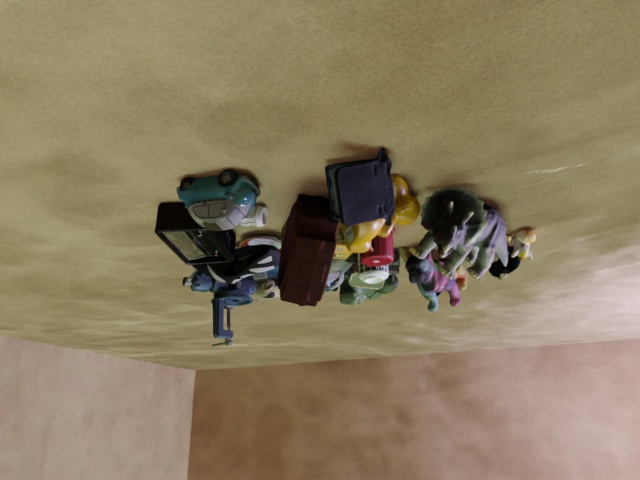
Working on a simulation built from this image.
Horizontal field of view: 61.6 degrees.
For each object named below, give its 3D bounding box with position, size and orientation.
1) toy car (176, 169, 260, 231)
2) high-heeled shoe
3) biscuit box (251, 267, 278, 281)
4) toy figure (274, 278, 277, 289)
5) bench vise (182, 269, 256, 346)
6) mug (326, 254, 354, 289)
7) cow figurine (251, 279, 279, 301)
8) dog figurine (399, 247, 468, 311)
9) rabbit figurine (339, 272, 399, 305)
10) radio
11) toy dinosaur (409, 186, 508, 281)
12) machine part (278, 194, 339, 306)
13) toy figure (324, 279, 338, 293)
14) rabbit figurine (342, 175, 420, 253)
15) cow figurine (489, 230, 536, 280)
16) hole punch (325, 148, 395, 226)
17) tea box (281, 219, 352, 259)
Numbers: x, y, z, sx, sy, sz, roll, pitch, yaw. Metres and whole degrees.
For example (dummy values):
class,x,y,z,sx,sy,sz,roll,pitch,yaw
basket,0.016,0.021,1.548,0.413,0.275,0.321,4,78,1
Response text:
class,x,y,z,sx,sy,sz,roll,pitch,yaw
toy car,-0.203,-0.071,1.063,0.162,0.103,0.109,-6,158,9
high-heeled shoe,-0.220,0.050,1.365,0.249,0.086,0.145,-1,158,2
biscuit box,-0.097,0.063,1.445,0.203,0.059,0.063,-11,-168,30
toy figure,-0.105,0.112,1.555,0.058,0.064,0.154,0,-177,-6
bench vise,-0.282,0.177,1.526,0.223,0.240,0.129,14,154,-43
mug,0.038,0.071,1.446,0.080,0.109,0.107,22,136,-35
cow figurine,-0.219,0.152,1.678,0.195,0.085,0.127,-6,165,22
dog figurine,0.308,0.078,1.477,0.109,0.191,0.219,-14,121,40
rabbit figurine,0.148,0.137,1.587,0.170,0.121,0.159,-2,166,10
radio,-0.283,-0.011,1.259,0.131,0.073,0.229,-2,160,5
toy dinosaur,0.338,-0.017,1.178,0.404,0.131,0.192,-1,129,-45
machine part,-0.029,0.019,1.116,0.087,0.201,0.200,11,113,-8
toy figure,-0.011,0.106,1.563,0.089,0.082,0.180,-13,158,26
rabbit figurine,0.133,-0.066,1.107,0.173,0.122,0.162,-7,153,-23
cow figurine,0.484,0.039,1.365,0.068,0.098,0.167,11,158,-10
hole punch,0.071,-0.091,0.986,0.116,0.142,0.092,-11,-169,-18
tea box,-0.003,-0.004,1.288,0.170,0.068,0.098,5,159,-12
